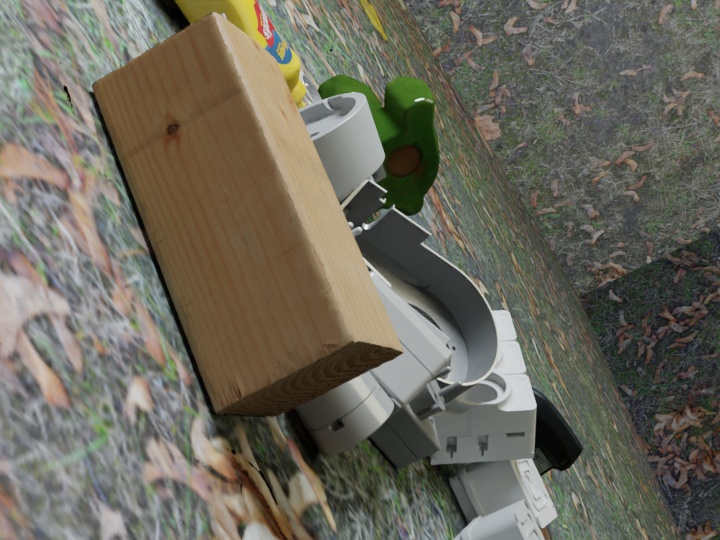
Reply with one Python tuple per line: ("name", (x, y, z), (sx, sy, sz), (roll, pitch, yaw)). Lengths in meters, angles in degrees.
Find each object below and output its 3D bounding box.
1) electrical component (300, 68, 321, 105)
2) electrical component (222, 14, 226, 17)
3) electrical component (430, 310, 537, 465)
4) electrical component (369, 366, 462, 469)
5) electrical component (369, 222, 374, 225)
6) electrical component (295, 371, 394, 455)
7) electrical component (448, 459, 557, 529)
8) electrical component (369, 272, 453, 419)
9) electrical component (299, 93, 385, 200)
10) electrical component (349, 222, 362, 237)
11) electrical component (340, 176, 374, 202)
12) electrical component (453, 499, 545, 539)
("electrical component", (-0.056, -0.149, 0.984), (0.077, 0.044, 0.079), (63, 13, 1))
("electrical component", (-0.092, -0.125, 0.760), (0.099, 0.064, 0.099), (56, 14, -23))
("electrical component", (0.099, 0.097, 0.954), (0.150, 0.089, 0.061), (-94, -179, -59))
("electrical component", (0.038, 0.094, 0.797), (0.083, 0.076, 0.047), (52, 17, -37))
("electrical component", (0.024, -0.018, 1.031), (0.055, 0.045, 0.045), (64, 13, 4))
("electrical component", (-0.014, 0.081, 0.675), (0.047, 0.055, 0.055), (56, 14, -10))
("electrical component", (0.129, 0.203, 0.967), (0.078, 0.057, 0.113), (66, 14, 13))
("electrical component", (0.009, 0.046, 0.731), (0.096, 0.061, 0.061), (46, -22, 4))
("electrical component", (-0.033, -0.083, 0.819), (0.108, 0.108, 0.060), (-86, 153, -65))
("electrical component", (-0.034, -0.013, 0.740), (0.052, 0.074, 0.138), (66, 14, 15))
("electrical component", (-0.022, -0.068, 0.925), (0.053, 0.059, 0.095), (63, 13, 3))
("electrical component", (0.126, 0.250, 0.861), (0.113, 0.057, 0.078), (65, 14, 9))
